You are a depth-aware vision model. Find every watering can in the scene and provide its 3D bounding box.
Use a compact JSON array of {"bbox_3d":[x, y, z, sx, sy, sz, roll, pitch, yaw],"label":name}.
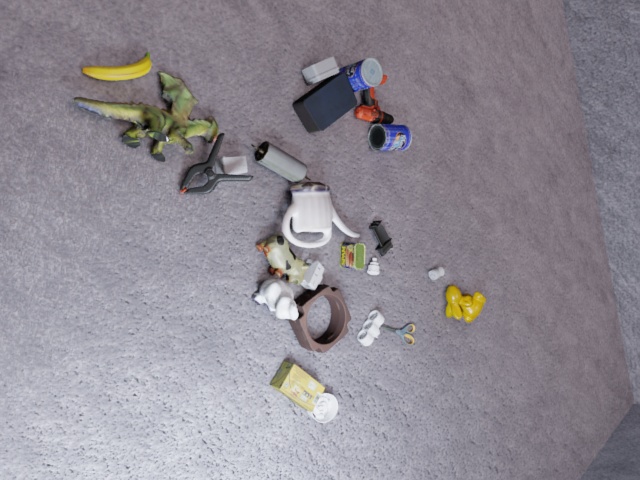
[{"bbox_3d":[0.005,-0.090,1.788,0.349,0.104,0.224,-5,92,-41],"label":"watering can"}]

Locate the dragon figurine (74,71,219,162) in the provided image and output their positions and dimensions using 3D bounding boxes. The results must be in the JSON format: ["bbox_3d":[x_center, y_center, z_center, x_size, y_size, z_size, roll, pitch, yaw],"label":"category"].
[{"bbox_3d":[-0.455,-0.370,1.461,0.406,0.121,0.248,30,55,-35],"label":"dragon figurine"}]

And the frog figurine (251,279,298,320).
[{"bbox_3d":[-0.122,0.188,1.648,0.125,0.159,0.135,-48,118,-28],"label":"frog figurine"}]
